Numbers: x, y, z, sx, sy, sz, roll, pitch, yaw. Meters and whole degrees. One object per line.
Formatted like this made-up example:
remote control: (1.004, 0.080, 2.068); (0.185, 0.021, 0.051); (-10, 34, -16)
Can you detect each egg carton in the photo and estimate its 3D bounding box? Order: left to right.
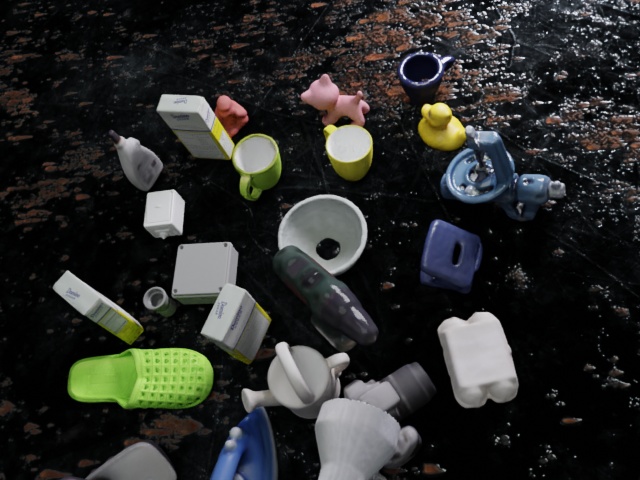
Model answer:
egg carton: (0.257, 0.194, 0.933); (0.107, 0.069, 0.150); (-14, 63, 5)

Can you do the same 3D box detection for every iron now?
iron: (-0.137, 0.378, 0.886); (0.118, 0.142, 0.258); (4, 66, 13)

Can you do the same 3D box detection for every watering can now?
watering can: (-0.037, 0.225, 0.908); (0.100, 0.194, 0.173); (40, 78, 25)

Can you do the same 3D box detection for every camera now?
camera: (0.123, 0.267, 0.908); (0.137, 0.101, 0.143); (-32, 63, -4)

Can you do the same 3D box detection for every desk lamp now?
desk lamp: (0.043, 0.347, 0.823); (0.117, 0.214, 0.203); (10, 68, 16)

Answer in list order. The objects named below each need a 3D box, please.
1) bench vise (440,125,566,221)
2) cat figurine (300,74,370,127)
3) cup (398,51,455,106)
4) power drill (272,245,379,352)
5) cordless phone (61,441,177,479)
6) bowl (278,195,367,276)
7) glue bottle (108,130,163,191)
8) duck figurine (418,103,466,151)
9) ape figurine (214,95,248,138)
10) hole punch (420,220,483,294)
bench vise: (0.313, -0.127, 0.987); (0.207, 0.220, 0.121); (-3, 65, 10)
cat figurine: (0.031, -0.290, 1.177); (0.127, 0.118, 0.067); (8, 67, 15)
cup: (0.218, -0.325, 1.169); (0.118, 0.095, 0.091); (-24, 63, 0)
power drill: (0.020, 0.111, 0.941); (0.076, 0.209, 0.229); (-44, 65, -10)
cordless phone: (-0.325, 0.379, 0.899); (0.147, 0.185, 0.094); (-38, 64, -7)
bowl: (0.010, 0.004, 1.068); (0.167, 0.075, 0.167); (-4, 65, 9)
glue bottle: (-0.385, -0.173, 1.175); (0.037, 0.173, 0.078); (20, 71, 20)
duck figurine: (0.241, -0.230, 1.124); (0.104, 0.086, 0.077); (36, 77, 24)
ape figurine: (-0.198, -0.273, 1.230); (0.077, 0.092, 0.076); (-6, 64, 9)
hole punch: (0.231, 0.028, 1.003); (0.101, 0.091, 0.109); (11, 68, 16)
